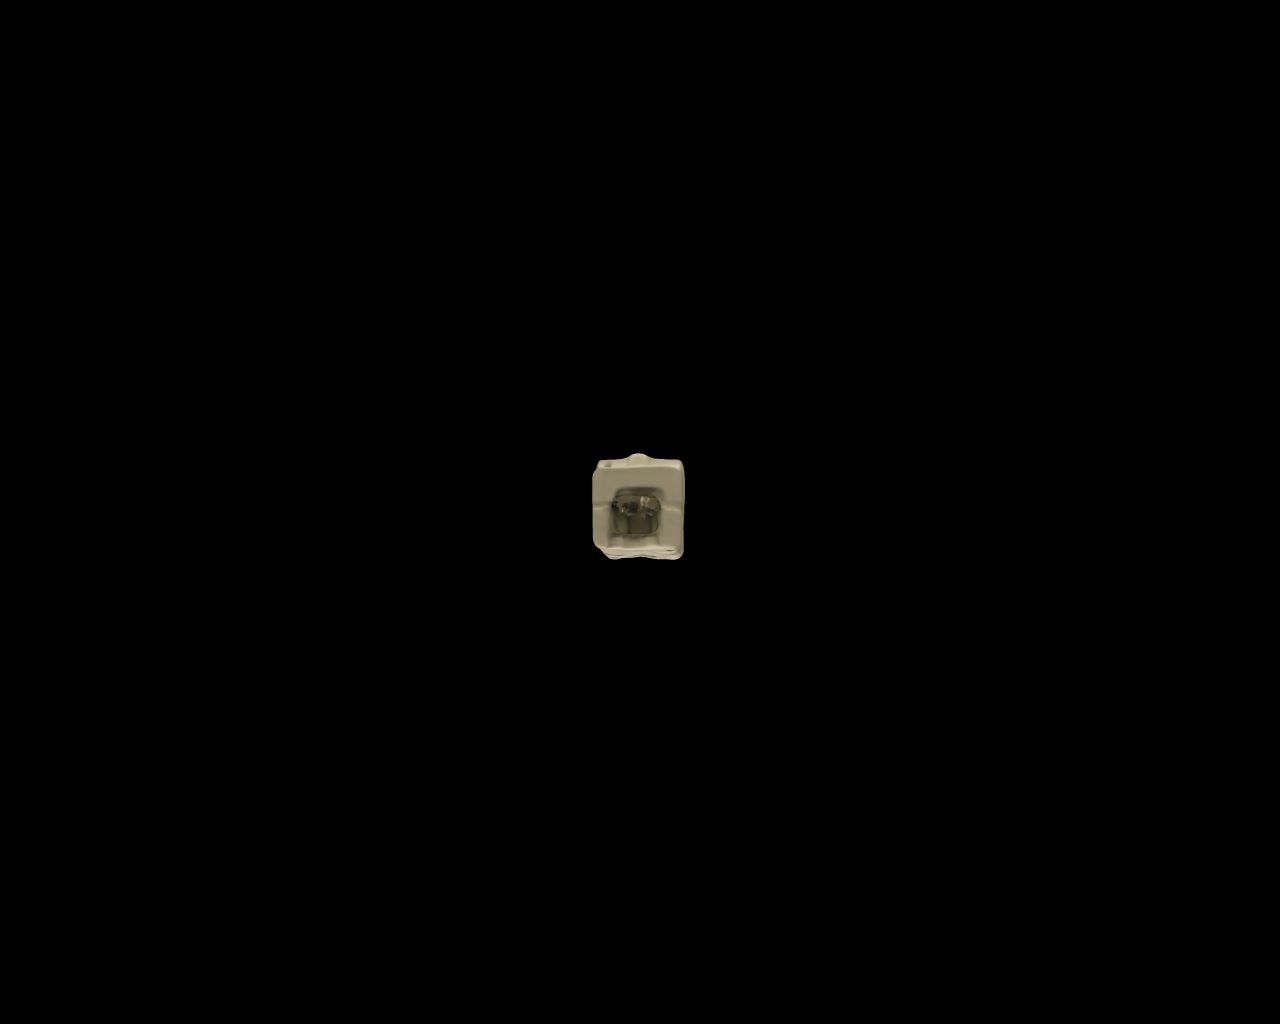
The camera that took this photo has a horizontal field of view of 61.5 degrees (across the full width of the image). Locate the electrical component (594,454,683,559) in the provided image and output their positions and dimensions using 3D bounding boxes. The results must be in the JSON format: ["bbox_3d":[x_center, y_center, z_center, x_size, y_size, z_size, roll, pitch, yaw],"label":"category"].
[{"bbox_3d":[0.001,-0.003,0.650,0.050,0.055,0.089,0,-7,4],"label":"electrical component"}]
